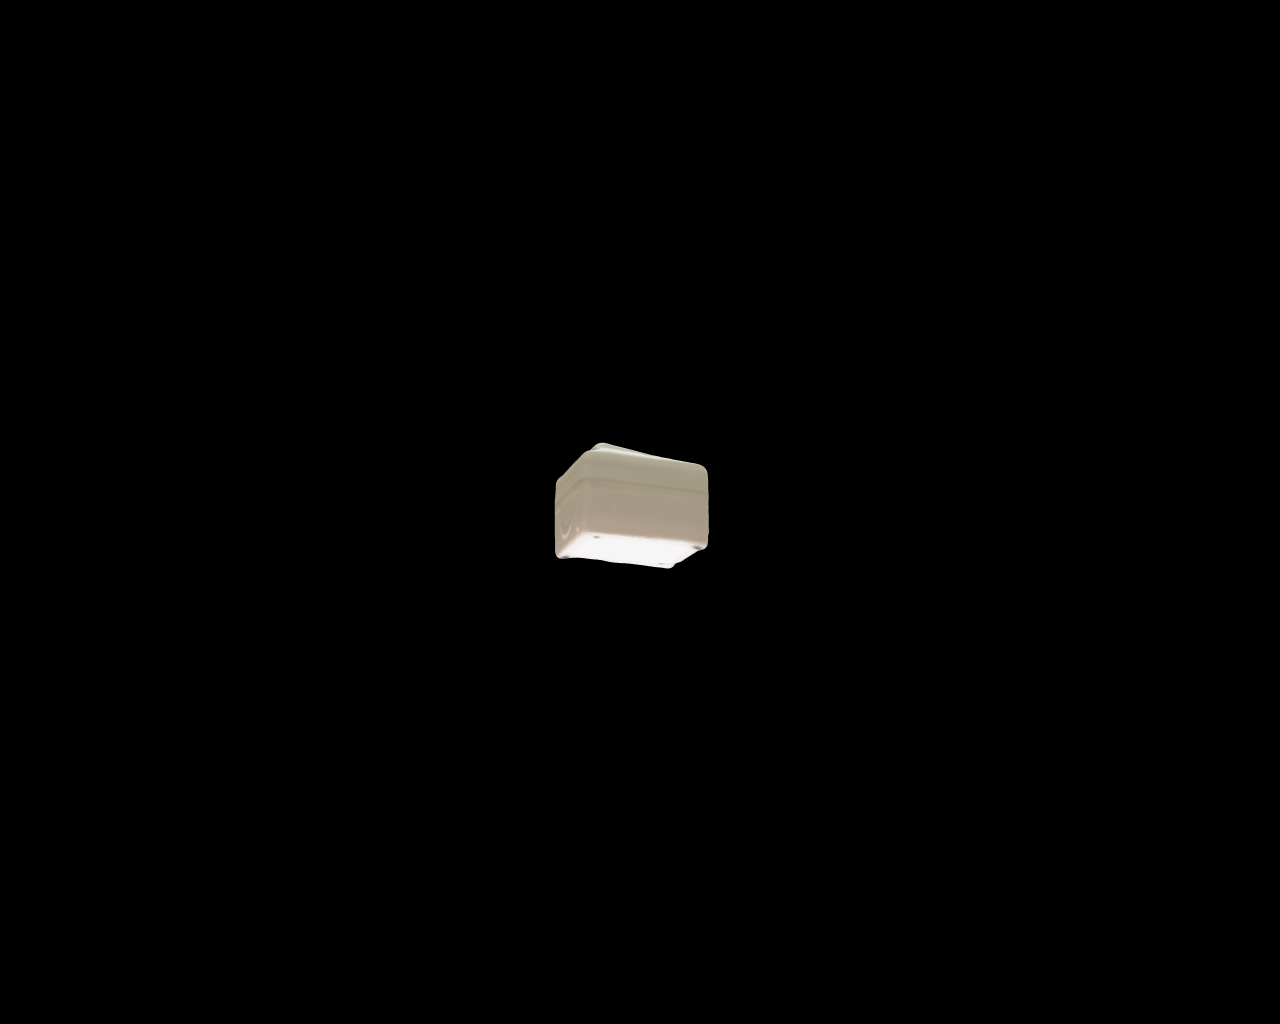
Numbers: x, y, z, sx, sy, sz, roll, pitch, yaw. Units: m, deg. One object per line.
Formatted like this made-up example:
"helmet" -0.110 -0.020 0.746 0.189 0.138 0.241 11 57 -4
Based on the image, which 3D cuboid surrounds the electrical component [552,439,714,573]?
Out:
"electrical component" 0.001 -0.003 0.650 0.096 0.061 0.061 7 -19 -20
